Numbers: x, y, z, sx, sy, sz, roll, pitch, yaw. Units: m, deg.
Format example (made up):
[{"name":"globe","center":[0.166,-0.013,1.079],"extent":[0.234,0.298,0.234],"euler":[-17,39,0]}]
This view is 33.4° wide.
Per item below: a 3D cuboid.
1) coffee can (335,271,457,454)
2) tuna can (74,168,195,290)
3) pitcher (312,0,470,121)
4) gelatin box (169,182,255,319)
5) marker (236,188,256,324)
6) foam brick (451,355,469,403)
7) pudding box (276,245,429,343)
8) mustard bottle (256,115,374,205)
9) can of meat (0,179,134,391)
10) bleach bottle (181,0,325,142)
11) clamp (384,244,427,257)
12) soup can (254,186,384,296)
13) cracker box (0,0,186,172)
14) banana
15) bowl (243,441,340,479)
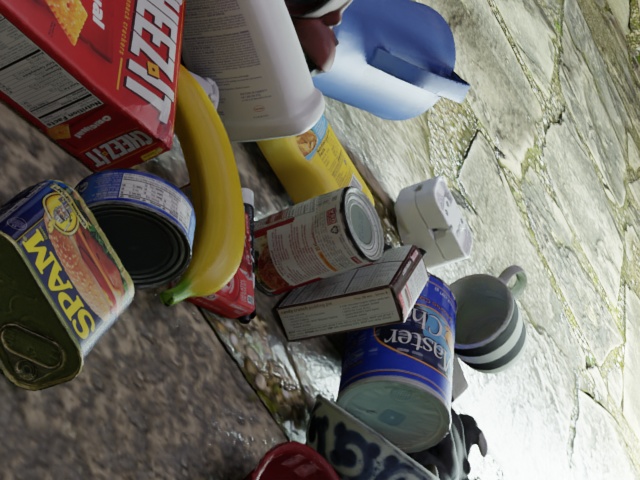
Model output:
[{"name":"coffee can","center":[0.072,0.109,0.977],"extent":[0.102,0.103,0.140],"euler":[53,31,-32]},{"name":"tuna can","center":[-0.125,-0.007,0.696],"extent":[0.086,0.086,0.033],"euler":[47,33,-39]},{"name":"pitcher","center":[0.039,-0.196,1.080],"extent":[0.242,0.149,0.145],"euler":[2,73,-59]},{"name":"gelatin box","center":[-0.084,0.009,0.826],"extent":[0.073,0.030,0.089],"euler":[32,45,-51]},{"name":"marker","center":[-0.063,0.013,0.876],"extent":[0.020,0.020,0.121],"euler":[36,43,-49]},{"name":"foam brick","center":[0.110,0.130,1.095],"extent":[0.052,0.051,0.078],"euler":[-22,92,-63]},{"name":"pudding box","center":[0.029,0.046,0.925],"extent":[0.039,0.114,0.090],"euler":[68,27,-16]},{"name":"mustard bottle","center":[-0.018,-0.088,0.985],"extent":[0.191,0.058,0.096],"euler":[58,30,-24]},{"name":"can of meat","center":[-0.164,0.024,0.634],"extent":[0.102,0.058,0.083],"euler":[63,25,-17]},{"name":"bleach bottle","center":[-0.076,-0.202,0.844],"extent":[0.068,0.103,0.251],"euler":[-63,143,-52]},{"name":"clamp","center":[0.101,0.046,1.111],"extent":[0.120,0.039,0.171],"euler":[42,18,27]},{"name":"soup can","center":[-0.006,0.001,0.900],"extent":[0.068,0.102,0.068],"euler":[41,38,-44]},{"name":"cracker box","center":[-0.180,-0.169,0.714],"extent":[0.213,0.072,0.164],"euler":[42,39,-45]},{"name":"banana","center":[-0.086,-0.040,0.782],"extent":[0.069,0.037,0.198],"euler":[28,49,-51]},{"name":"bowl","center":[-0.028,0.229,0.758],"extent":[0.162,0.055,0.162],"euler":[41,39,-45]}]
